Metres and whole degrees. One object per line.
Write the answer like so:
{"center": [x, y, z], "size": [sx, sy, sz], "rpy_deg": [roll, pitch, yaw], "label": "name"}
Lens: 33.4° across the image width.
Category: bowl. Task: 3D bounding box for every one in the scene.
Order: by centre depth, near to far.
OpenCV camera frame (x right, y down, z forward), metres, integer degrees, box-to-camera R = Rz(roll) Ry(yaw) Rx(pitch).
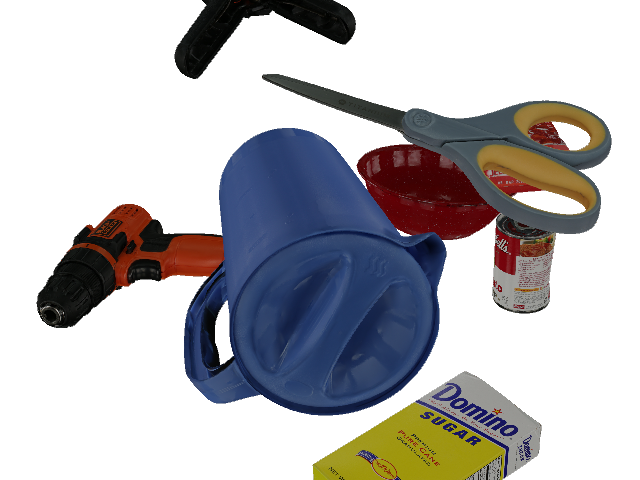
{"center": [0.114, -0.043, 1.059], "size": [0.162, 0.055, 0.162], "rpy_deg": [4, 24, -2], "label": "bowl"}

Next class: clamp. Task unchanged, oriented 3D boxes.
{"center": [-0.038, -0.175, 0.749], "size": [0.120, 0.171, 0.039], "rpy_deg": [-3, -44, 1], "label": "clamp"}

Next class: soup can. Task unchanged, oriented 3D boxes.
{"center": [0.232, 0.023, 1.215], "size": [0.068, 0.102, 0.068], "rpy_deg": [-2, 30, 1], "label": "soup can"}

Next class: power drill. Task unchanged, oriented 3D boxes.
{"center": [-0.131, 0.027, 0.924], "size": [0.188, 0.057, 0.184], "rpy_deg": [7, 29, 11], "label": "power drill"}

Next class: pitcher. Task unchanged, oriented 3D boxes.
{"center": [-0.019, 0.012, 0.764], "size": [0.149, 0.145, 0.243], "rpy_deg": [6, 23, -13], "label": "pitcher"}

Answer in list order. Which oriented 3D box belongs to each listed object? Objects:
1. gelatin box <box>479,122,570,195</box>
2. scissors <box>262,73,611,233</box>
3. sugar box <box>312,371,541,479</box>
{"center": [0.157, -0.068, 0.854], "size": [0.073, 0.030, 0.089], "rpy_deg": [-4, 25, 1], "label": "gelatin box"}
{"center": [0.073, -0.070, 0.594], "size": [0.202, 0.016, 0.096], "rpy_deg": [34, 57, 23], "label": "scissors"}
{"center": [0.090, 0.182, 0.891], "size": [0.176, 0.048, 0.093], "rpy_deg": [-29, 43, -27], "label": "sugar box"}
